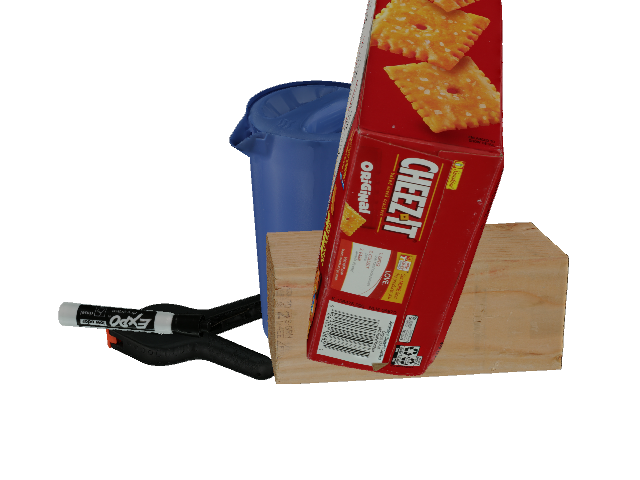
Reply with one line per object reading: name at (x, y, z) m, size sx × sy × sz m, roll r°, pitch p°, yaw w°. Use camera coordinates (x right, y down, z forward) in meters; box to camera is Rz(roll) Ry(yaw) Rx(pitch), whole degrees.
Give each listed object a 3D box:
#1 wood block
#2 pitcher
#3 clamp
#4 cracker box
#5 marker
wood block at (0.065, 0.044, 0.784) m, size 0.206 × 0.090 × 0.091 m, roll -2°, pitch 17°, yaw -6°
pitcher at (0.009, -0.017, 0.984) m, size 0.149 × 0.243 × 0.144 m, roll 12°, pitch 32°, yaw 17°
clamp at (-0.120, 0.086, 1.045) m, size 0.171 × 0.039 × 0.120 m, roll 7°, pitch 27°, yaw 4°
cracker box at (0.048, -0.061, 0.565) m, size 0.072 × 0.213 × 0.164 m, roll 11°, pitch -43°, yaw 0°
marker at (-0.145, 0.062, 0.834) m, size 0.121 × 0.020 × 0.020 m, roll 4°, pitch 1°, yaw 11°
